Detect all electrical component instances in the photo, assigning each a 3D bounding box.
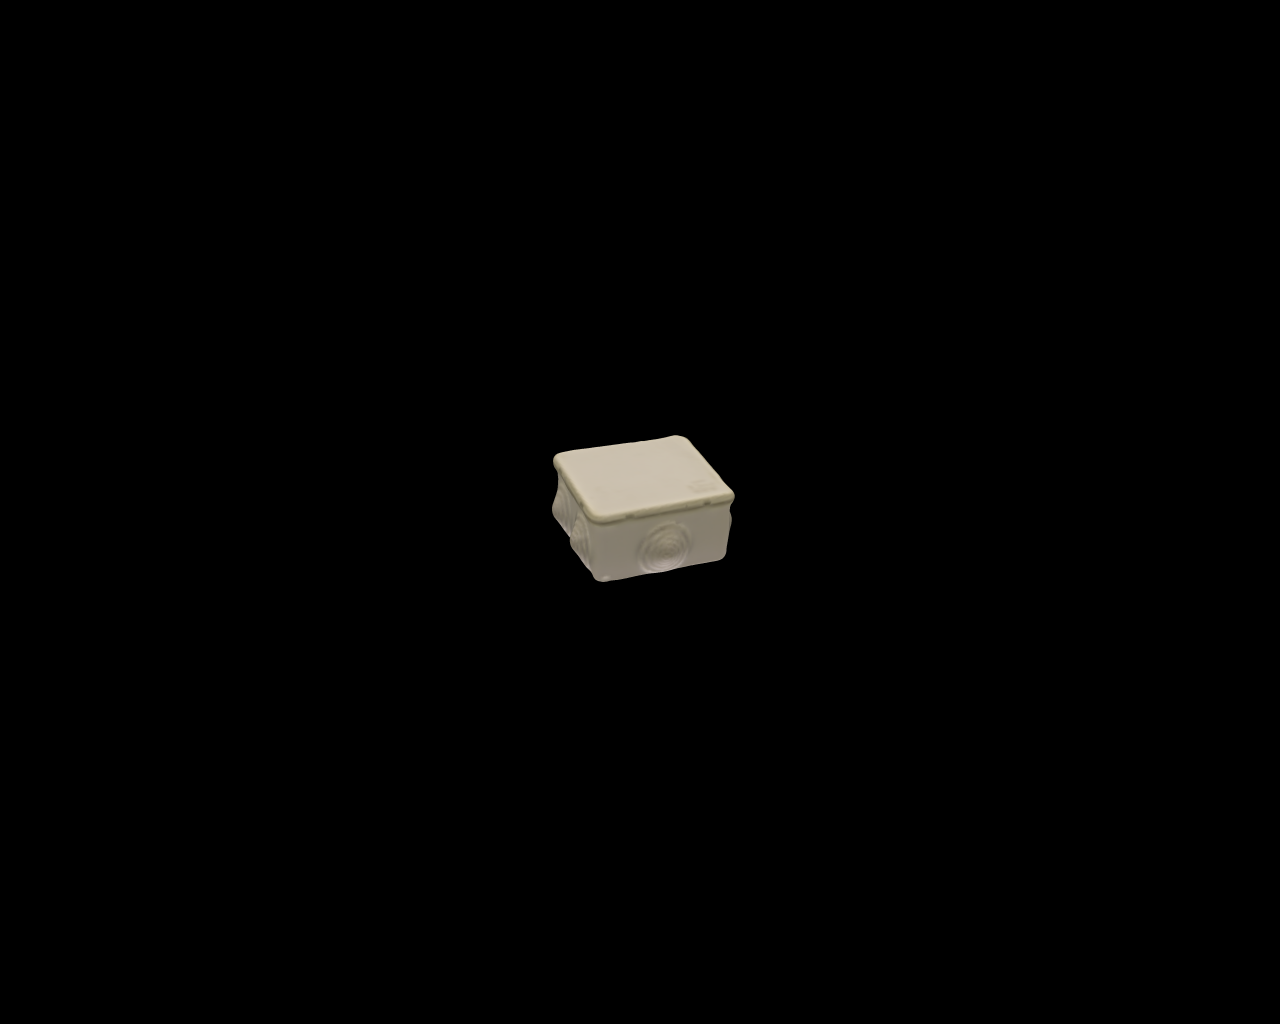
[{"bbox_3d":[0.001,-0.003,0.650,0.100,0.048,0.100,-9,30,-16],"label":"electrical component"}]
